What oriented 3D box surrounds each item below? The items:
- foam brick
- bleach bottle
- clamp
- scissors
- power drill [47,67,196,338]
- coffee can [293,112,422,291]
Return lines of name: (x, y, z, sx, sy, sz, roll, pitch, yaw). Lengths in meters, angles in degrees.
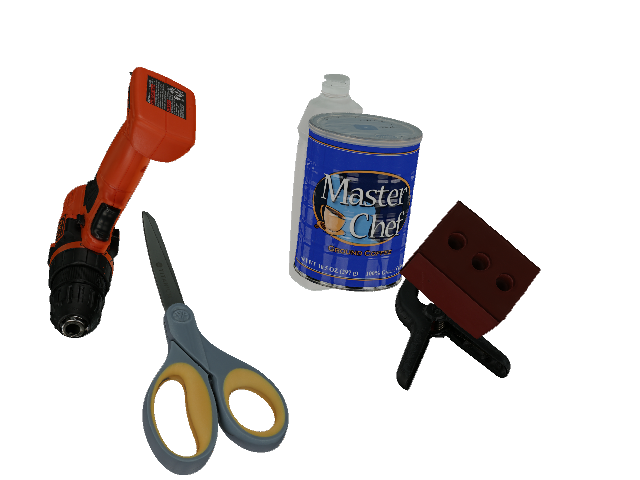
foam brick: (0.105, 0.022, 0.759, 0.078, 0.053, 0.051, 40, -23, 3)
bleach bottle: (0.017, -0.069, 1.242, 0.102, 0.251, 0.068, -13, 30, -32)
clamp: (0.137, 0.091, 1.158, 0.120, 0.171, 0.039, 4, -44, -6)
scissors: (-0.070, 0.059, 0.673, 0.096, 0.202, 0.016, 9, -46, -15)
power drill: (-0.167, -0.034, 0.868, 0.057, 0.188, 0.184, 23, 29, -24)
coffee can: (0.033, -0.037, 0.974, 0.103, 0.140, 0.103, 6, 18, -2)
